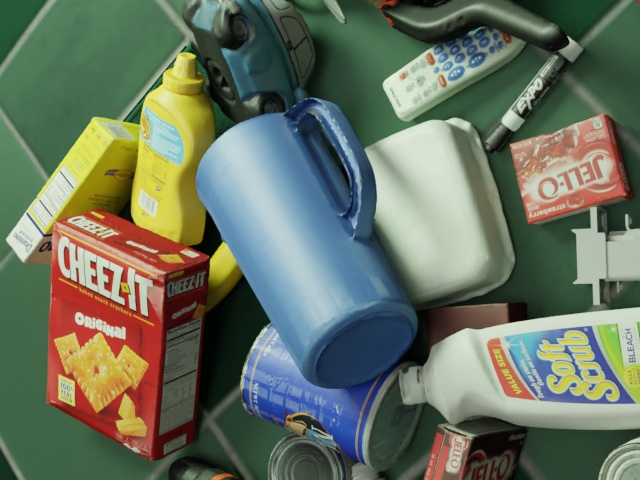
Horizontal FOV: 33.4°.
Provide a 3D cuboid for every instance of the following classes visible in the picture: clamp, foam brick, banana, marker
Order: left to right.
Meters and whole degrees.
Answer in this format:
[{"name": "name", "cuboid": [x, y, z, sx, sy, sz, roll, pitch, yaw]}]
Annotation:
[{"name": "banana", "cuboid": [-0.121, 0.038, 1.099, 0.198, 0.037, 0.070, -34, 73, 24]}, {"name": "foam brick", "cuboid": [0.139, 0.083, 0.940, 0.078, 0.052, 0.051, -6, 85, 28]}, {"name": "clamp", "cuboid": [0.142, -0.208, 0.929, 0.210, 0.036, 0.164, -9, 47, 34]}, {"name": "marker", "cuboid": [0.186, -0.126, 0.942, 0.020, 0.020, 0.121, 45, 109, 23]}]

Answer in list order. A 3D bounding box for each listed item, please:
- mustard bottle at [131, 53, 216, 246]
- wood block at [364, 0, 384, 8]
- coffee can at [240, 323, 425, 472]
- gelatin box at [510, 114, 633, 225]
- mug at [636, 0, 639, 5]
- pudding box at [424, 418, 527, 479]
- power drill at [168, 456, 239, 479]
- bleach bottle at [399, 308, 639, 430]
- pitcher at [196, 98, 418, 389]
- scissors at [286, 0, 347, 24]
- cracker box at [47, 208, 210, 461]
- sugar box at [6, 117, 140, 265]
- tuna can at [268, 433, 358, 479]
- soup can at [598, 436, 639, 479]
[{"name": "mustard bottle", "cuboid": [-0.145, -0.095, 1.071, 0.096, 0.058, 0.192, 37, 127, 40]}, {"name": "wood block", "cuboid": [0.105, -0.306, 0.957, 0.206, 0.090, 0.091, -27, 75, 25]}, {"name": "coffee can", "cuboid": [0.013, 0.138, 0.980, 0.140, 0.102, 0.103, 19, 97, 29]}, {"name": "gelatin box", "cuboid": [0.215, -0.059, 0.916, 0.089, 0.030, 0.073, -17, 80, 28]}, {"name": "mug", "cuboid": [0.295, -0.226, 0.854, 0.117, 0.093, 0.081, -33, 75, -13]}, {"name": "pudding box", "cuboid": [0.128, 0.200, 0.906, 0.039, 0.113, 0.090, 19, 97, 32]}, {"name": "power drill", "cuboid": [-0.104, 0.325, 1.054, 0.185, 0.057, 0.188, 21, 103, 47]}, {"name": "bleach bottle", "cuboid": [0.190, 0.113, 0.857, 0.251, 0.068, 0.102, -8, 71, 11]}, {"name": "pitcher", "cuboid": [-0.006, 0.001, 0.939, 0.145, 0.149, 0.243, -25, 52, -6]}, {"name": "scissors", "cuboid": [-0.014, -0.235, 1.010, 0.096, 0.016, 0.202, 119, 148, -43]}, {"name": "cracker box", "cuboid": [-0.201, 0.096, 1.089, 0.164, 0.071, 0.214, 21, 116, 31]}, {"name": "sugar box", "cuboid": [-0.249, -0.048, 1.145, 0.048, 0.093, 0.176, 45, 110, 24]}, {"name": "tuna can", "cuboid": [-0.007, 0.224, 1.027, 0.086, 0.033, 0.086, -2, 87, 30]}, {"name": "soup can", "cuboid": [0.264, 0.186, 0.836, 0.069, 0.102, 0.068, -1, 87, 29]}]
